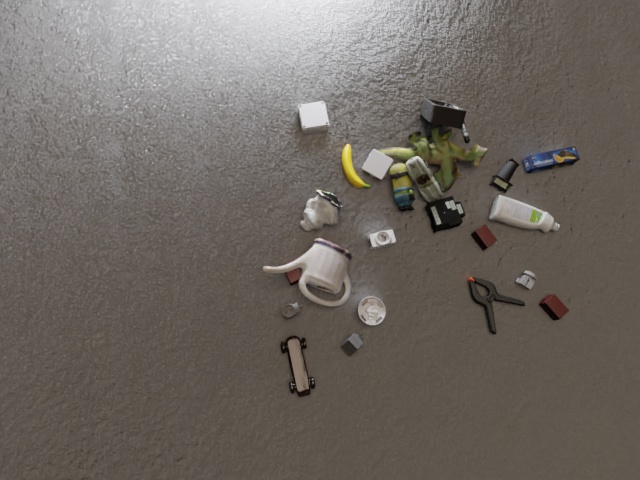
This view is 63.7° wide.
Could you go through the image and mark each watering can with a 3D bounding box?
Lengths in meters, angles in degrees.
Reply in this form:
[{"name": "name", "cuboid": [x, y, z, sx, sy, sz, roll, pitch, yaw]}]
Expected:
[{"name": "watering can", "cuboid": [-0.019, 0.093, 1.802, 0.345, 0.103, 0.228, 29, 67, -22]}]

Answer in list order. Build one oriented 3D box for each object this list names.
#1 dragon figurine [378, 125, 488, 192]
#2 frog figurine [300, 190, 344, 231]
[{"name": "dragon figurine", "cuboid": [0.432, -0.298, 1.980, 0.409, 0.122, 0.244, -19, 82, 9]}, {"name": "frog figurine", "cuboid": [0.006, -0.096, 1.912, 0.137, 0.124, 0.157, 32, 112, -2]}]
